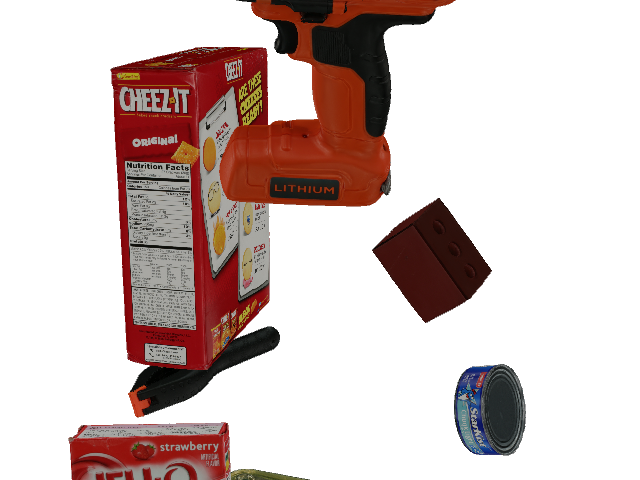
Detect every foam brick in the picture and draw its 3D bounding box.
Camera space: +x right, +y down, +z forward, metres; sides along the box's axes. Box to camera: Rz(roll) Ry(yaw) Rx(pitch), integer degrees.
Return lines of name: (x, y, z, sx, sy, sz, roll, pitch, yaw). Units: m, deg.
foam brick: (0.091, 0.017, 0.871, 0.051, 0.078, 0.052, -33, 5, 39)

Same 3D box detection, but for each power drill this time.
power drill: (-0.019, -0.102, 0.604, 0.184, 0.057, 0.188, 3, -42, -3)

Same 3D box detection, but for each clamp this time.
clamp: (-0.124, 0.130, 1.113, 0.120, 0.039, 0.171, -11, 19, 36)

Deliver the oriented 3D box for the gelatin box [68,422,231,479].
gelatin box: (-0.095, 0.143, 0.605, 0.089, 0.073, 0.030, -2, 6, 2)

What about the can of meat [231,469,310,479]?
can of meat: (-0.029, 0.230, 0.814, 0.102, 0.084, 0.057, 8, 14, 9)

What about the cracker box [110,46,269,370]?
cracker box: (-0.092, -0.031, 0.801, 0.072, 0.214, 0.164, 3, 15, 13)

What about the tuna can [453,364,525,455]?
tuna can: (0.161, 0.161, 1.017, 0.034, 0.086, 0.085, -8, -5, 36)
